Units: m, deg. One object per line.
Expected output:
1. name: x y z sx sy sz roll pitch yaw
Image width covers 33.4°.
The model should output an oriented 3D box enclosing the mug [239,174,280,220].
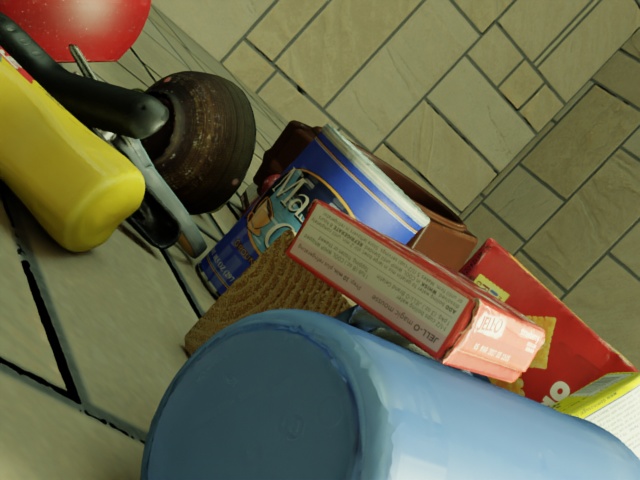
1. mug: -0.022 -0.003 0.891 0.081 0.093 0.117 24 47 -57

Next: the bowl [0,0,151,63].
1. bowl: -0.201 -0.164 0.816 0.162 0.055 0.162 -1 9 0

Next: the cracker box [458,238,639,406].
1. cracker box: 0.145 0.129 0.760 0.214 0.164 0.072 47 9 33

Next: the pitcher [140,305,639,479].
1. pitcher: 0.040 0.104 0.450 0.149 0.145 0.242 18 -9 41

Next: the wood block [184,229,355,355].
1. wood block: 0.028 0.090 0.635 0.205 0.090 0.091 37 9 -48

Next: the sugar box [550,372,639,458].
1. sugar box: 0.189 0.177 0.640 0.176 0.093 0.048 66 -19 0

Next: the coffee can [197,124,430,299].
1. coffee can: -0.005 0.001 0.774 0.103 0.140 0.103 43 7 -6

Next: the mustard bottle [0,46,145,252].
1. mustard bottle: -0.181 -0.078 0.576 0.191 0.058 0.096 43 -3 5

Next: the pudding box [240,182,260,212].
1. pudding box: -0.032 -0.009 1.129 0.113 0.039 0.090 40 8 -18

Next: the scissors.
1. scissors: -0.134 -0.065 0.725 0.096 0.016 0.201 35 -20 47

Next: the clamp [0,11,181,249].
1. clamp: -0.167 -0.080 0.668 0.210 0.036 0.164 33 -24 18

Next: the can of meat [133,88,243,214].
1. can of meat: -0.127 -0.078 0.924 0.102 0.057 0.083 46 10 28

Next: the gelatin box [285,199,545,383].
1. gelatin box: 0.040 0.022 0.439 0.089 0.030 0.073 32 5 34
